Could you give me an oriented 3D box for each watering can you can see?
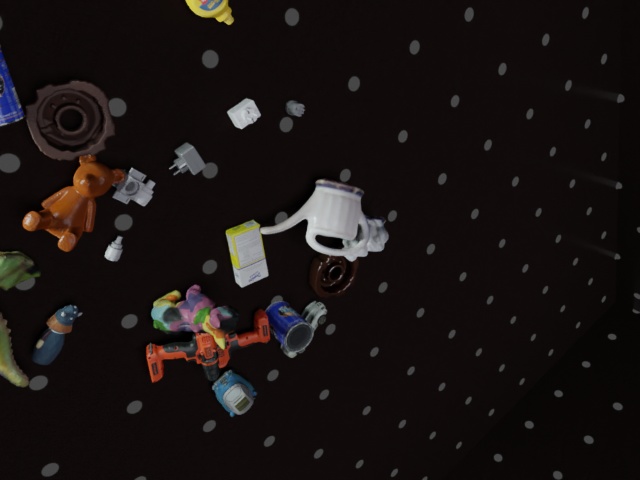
[{"bbox_3d":[0.005,-0.076,1.511,0.346,0.226,0.104,13,-8,-25],"label":"watering can"}]

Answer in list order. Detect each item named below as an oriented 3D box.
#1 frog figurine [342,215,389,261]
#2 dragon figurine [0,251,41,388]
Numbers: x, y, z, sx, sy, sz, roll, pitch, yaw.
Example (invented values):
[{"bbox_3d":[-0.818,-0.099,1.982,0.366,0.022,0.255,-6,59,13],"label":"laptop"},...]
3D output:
[{"bbox_3d":[0.141,0.005,1.648,0.138,0.162,0.120,18,-18,17],"label":"frog figurine"},{"bbox_3d":[-0.710,0.137,1.107,0.123,0.246,0.402,23,-23,41],"label":"dragon figurine"}]
